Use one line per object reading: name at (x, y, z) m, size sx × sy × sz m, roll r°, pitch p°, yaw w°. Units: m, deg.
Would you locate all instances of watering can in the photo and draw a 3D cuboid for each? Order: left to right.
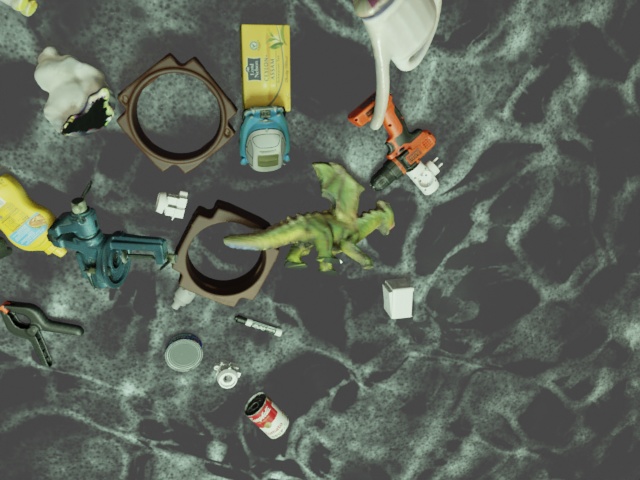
watering can at (0.145, -0.413, 1.027) m, size 0.221 × 0.105 × 0.350 m, roll 35°, pitch 79°, yaw -46°

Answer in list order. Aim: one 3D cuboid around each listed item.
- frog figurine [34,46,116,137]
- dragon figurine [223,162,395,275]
frog figurine at (-0.475, -0.281, 0.981) m, size 0.161 × 0.123 × 0.136 m, roll 45°, pitch 105°, yaw 14°
dragon figurine at (0.003, -0.057, 1.133) m, size 0.409 × 0.121 × 0.246 m, roll 15°, pitch 70°, yaw -26°
